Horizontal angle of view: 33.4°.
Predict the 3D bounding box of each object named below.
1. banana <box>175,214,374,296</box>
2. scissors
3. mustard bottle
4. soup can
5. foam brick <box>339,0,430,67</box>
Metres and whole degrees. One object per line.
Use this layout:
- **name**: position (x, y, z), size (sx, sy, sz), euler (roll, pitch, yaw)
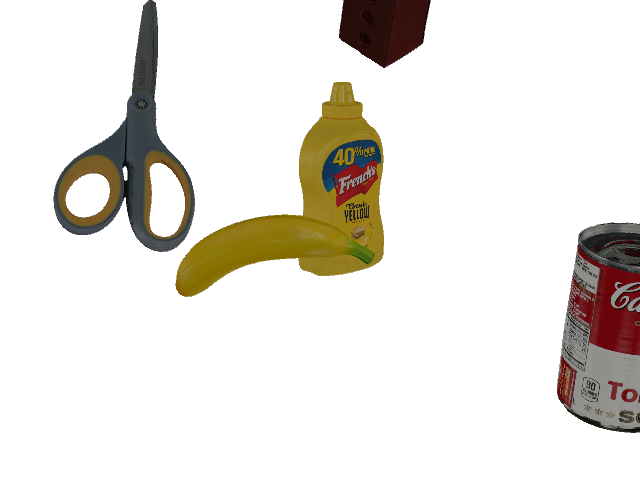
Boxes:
- **banana**: position (-0.056, 0.012, 0.897), size (0.198, 0.069, 0.037), euler (-9, 35, 30)
- **scissors**: position (-0.135, -0.078, 0.701), size (0.096, 0.202, 0.016), euler (-10, -29, -15)
- **mustard bottle**: position (0.022, -0.065, 1.087), size (0.096, 0.192, 0.058), euler (-12, 19, -36)
- **soup can**: position (0.174, 0.049, 0.609), size (0.068, 0.102, 0.068), euler (2, 22, -1)
- **foam brick**: position (0.053, -0.188, 0.851), size (0.053, 0.078, 0.051), euler (37, 57, 23)
